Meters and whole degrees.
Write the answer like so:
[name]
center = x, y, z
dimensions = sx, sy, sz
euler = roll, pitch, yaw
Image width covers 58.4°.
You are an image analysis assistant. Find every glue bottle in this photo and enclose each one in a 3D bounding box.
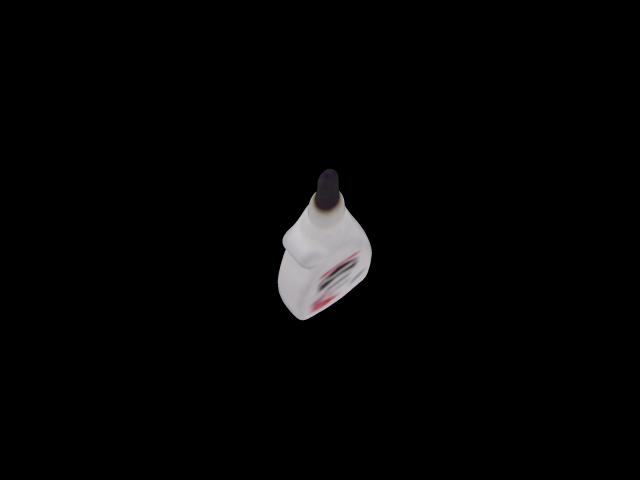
[glue bottle]
center = 0.004, 0.001, 0.400
dimensions = 0.078, 0.173, 0.037
euler = -38, 70, -16
